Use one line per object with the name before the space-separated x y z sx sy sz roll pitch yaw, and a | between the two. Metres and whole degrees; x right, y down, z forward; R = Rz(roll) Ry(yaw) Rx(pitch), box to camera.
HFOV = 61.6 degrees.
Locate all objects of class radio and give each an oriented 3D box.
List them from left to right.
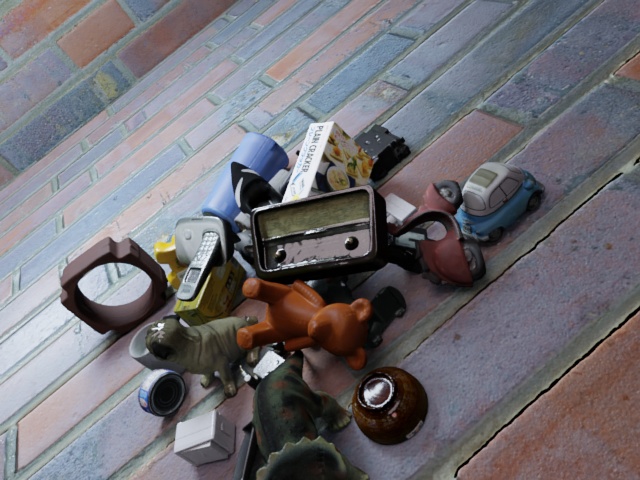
radio | -0.002 -0.003 0.903 0.230 0.073 0.131 -11 74 23

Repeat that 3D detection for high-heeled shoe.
high-heeled shoe | -0.116 -0.089 1.146 0.086 0.249 0.145 -37 -6 -19

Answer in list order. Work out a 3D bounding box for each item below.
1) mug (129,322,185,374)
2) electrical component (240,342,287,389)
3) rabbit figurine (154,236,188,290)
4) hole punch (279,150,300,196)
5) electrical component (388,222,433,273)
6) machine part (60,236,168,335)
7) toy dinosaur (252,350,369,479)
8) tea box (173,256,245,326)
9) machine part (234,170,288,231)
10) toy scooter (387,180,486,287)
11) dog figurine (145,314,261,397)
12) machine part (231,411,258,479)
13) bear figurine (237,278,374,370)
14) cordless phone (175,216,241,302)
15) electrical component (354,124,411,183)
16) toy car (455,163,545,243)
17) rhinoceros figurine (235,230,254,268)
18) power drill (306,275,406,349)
mug | -0.305 0.218 1.072 0.109 0.107 0.081 -41 39 -13
electrical component | -0.093 0.225 0.948 0.102 0.045 0.078 -47 37 -13
rabbit figurine | -0.310 0.015 1.287 0.162 0.121 0.173 -34 19 -1
hole punch | -0.009 -0.119 1.177 0.092 0.142 0.115 27 83 51
electrical component | 0.169 0.016 0.952 0.119 0.047 0.075 10 48 -7
machine part | -0.473 0.105 1.242 0.201 0.200 0.087 -35 35 2
toy dinosaur | -0.036 0.261 0.749 0.131 0.192 0.405 -34 39 1
tea box | -0.230 0.105 1.139 0.068 0.098 0.170 -11 43 29
machine part | -0.118 -0.082 1.261 0.243 0.079 0.079 -48 39 -16
toy scooter | 0.186 0.000 0.884 0.135 0.075 0.184 -18 78 9
dog figurine | -0.206 0.171 0.976 0.121 0.190 0.172 -5 46 35
machine part | -0.110 0.325 0.847 0.084 0.039 0.139 -40 29 56
bear figurine | -0.021 0.131 0.833 0.196 0.132 0.120 12 95 48
cordless phone | -0.254 0.044 1.079 0.147 0.088 0.184 0 54 34
electrical component | 0.119 -0.198 1.214 0.115 0.058 0.134 -42 38 -9
toy car | 0.293 -0.078 0.917 0.161 0.102 0.109 -41 37 -9
rhinoceros figurine | -0.114 0.019 1.128 0.073 0.112 0.190 -48 31 -17
power drill | 0.050 0.089 0.951 0.208 0.085 0.232 24 69 45
